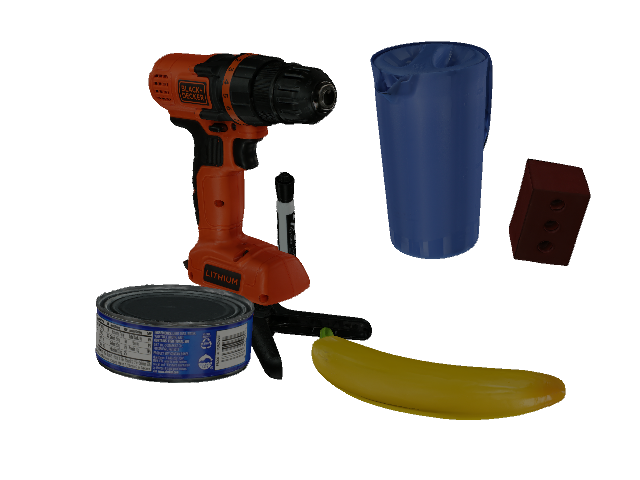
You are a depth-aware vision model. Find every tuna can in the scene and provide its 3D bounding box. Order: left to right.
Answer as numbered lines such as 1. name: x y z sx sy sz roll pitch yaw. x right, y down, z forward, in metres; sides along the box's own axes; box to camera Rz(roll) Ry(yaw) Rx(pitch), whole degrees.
1. tuna can: -0.080 0.050 0.583 0.086 0.034 0.086 4 10 -1

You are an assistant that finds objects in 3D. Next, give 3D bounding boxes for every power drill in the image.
1. power drill: -0.053 -0.049 0.812 0.057 0.188 0.185 -20 24 -40

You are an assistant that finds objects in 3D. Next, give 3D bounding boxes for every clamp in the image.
1. clamp: -0.069 0.097 1.211 0.210 0.036 0.164 16 22 30

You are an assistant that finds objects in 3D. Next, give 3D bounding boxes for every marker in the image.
1. marker: -0.034 -0.015 1.046 0.020 0.121 0.020 0 37 0

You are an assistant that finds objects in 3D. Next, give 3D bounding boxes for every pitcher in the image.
1. pitcher: 0.139 -0.110 1.264 0.149 0.243 0.145 -4 25 1

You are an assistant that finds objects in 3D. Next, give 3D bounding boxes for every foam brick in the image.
1. foam brick: 0.205 -0.025 0.964 0.053 0.078 0.051 8 33 -1

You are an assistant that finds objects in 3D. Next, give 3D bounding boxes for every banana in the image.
1. banana: 0.067 0.093 0.744 0.198 0.037 0.069 12 35 31
